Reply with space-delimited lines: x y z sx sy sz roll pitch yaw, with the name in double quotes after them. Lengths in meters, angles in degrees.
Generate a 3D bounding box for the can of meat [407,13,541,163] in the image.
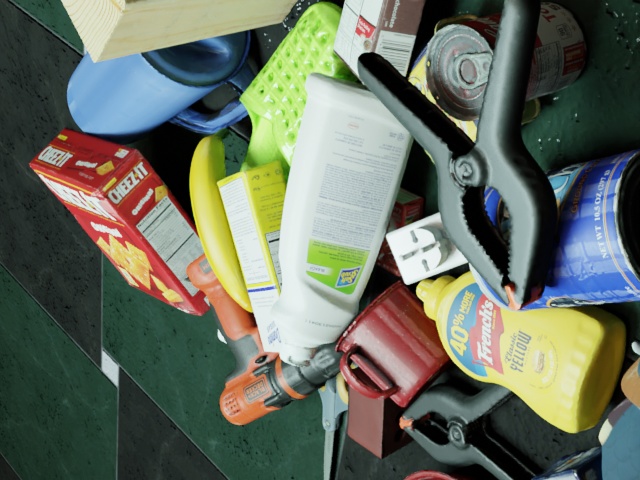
0.112 -0.111 0.841 0.102 0.057 0.084 59 145 14 "can of meat"

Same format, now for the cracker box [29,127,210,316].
-0.214 -0.019 1.218 0.164 0.072 0.213 18 151 47 "cracker box"

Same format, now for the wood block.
-0.116 -0.236 0.944 0.091 0.205 0.090 62 143 11 "wood block"

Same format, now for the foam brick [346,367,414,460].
0.062 0.162 1.044 0.051 0.052 0.078 28 129 42 "foam brick"

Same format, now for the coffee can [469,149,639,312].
0.188 -0.004 0.757 0.141 0.102 0.103 -11 98 53 "coffee can"

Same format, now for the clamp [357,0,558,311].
0.113 -0.058 0.710 0.165 0.036 0.210 -25 87 54 "clamp"

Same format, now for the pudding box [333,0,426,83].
0.050 -0.188 0.856 0.090 0.039 0.114 -119 40 -59 "pudding box"

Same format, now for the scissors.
0.024 0.193 1.138 0.096 0.016 0.202 15 118 48 "scissors"

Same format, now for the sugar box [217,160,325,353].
-0.045 0.018 1.018 0.093 0.048 0.176 -11 97 70 "sugar box"

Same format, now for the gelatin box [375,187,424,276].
0.053 -0.017 0.984 0.089 0.030 0.073 29 128 41 "gelatin box"

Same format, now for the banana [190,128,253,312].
-0.098 -0.024 1.077 0.037 0.069 0.198 -17 78 43 "banana"

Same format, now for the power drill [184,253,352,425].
-0.059 0.084 1.125 0.185 0.057 0.188 -32 70 33 "power drill"

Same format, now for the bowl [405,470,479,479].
0.143 0.279 0.995 0.162 0.055 0.162 28 128 42 "bowl"

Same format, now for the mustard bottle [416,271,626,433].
0.153 0.074 0.877 0.192 0.058 0.096 28 115 43 "mustard bottle"

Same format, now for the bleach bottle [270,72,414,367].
0.005 -0.011 0.925 0.068 0.102 0.251 -127 52 -69 "bleach bottle"

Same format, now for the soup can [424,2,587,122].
0.134 -0.129 0.763 0.069 0.102 0.068 27 127 42 "soup can"

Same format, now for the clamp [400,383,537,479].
0.138 0.161 0.961 0.172 0.039 0.120 10 104 48 "clamp"

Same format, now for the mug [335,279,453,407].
0.067 0.100 0.953 0.081 0.117 0.093 44 136 14 "mug"

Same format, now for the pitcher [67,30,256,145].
-0.174 -0.177 1.129 0.243 0.144 0.149 -25 75 58 "pitcher"
